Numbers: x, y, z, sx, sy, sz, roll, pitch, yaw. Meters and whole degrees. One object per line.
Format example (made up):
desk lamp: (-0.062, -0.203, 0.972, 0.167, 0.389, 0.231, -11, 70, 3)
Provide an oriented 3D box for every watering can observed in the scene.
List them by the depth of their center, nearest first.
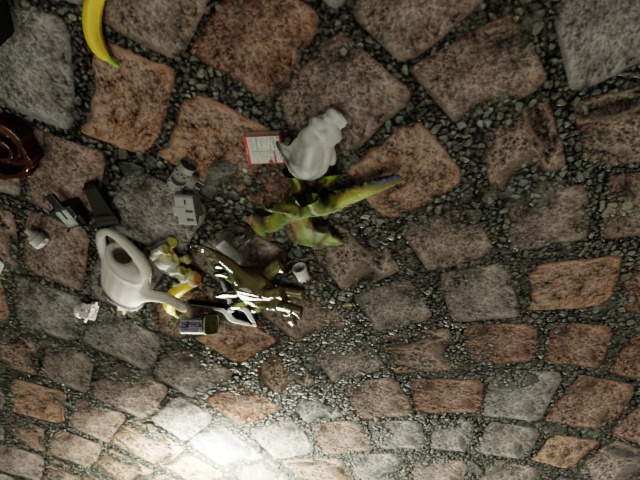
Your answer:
watering can: (-0.500, 0.118, 1.401, 0.350, 0.105, 0.219, 43, 134, 13)

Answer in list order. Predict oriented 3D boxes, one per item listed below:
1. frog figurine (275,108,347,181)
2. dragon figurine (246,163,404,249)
frog figurine: (-0.001, -0.206, 1.128, 0.158, 0.125, 0.135, -26, 146, 18)
dragon figurine: (0.004, -0.064, 1.267, 0.410, 0.125, 0.237, -1, 145, 11)
